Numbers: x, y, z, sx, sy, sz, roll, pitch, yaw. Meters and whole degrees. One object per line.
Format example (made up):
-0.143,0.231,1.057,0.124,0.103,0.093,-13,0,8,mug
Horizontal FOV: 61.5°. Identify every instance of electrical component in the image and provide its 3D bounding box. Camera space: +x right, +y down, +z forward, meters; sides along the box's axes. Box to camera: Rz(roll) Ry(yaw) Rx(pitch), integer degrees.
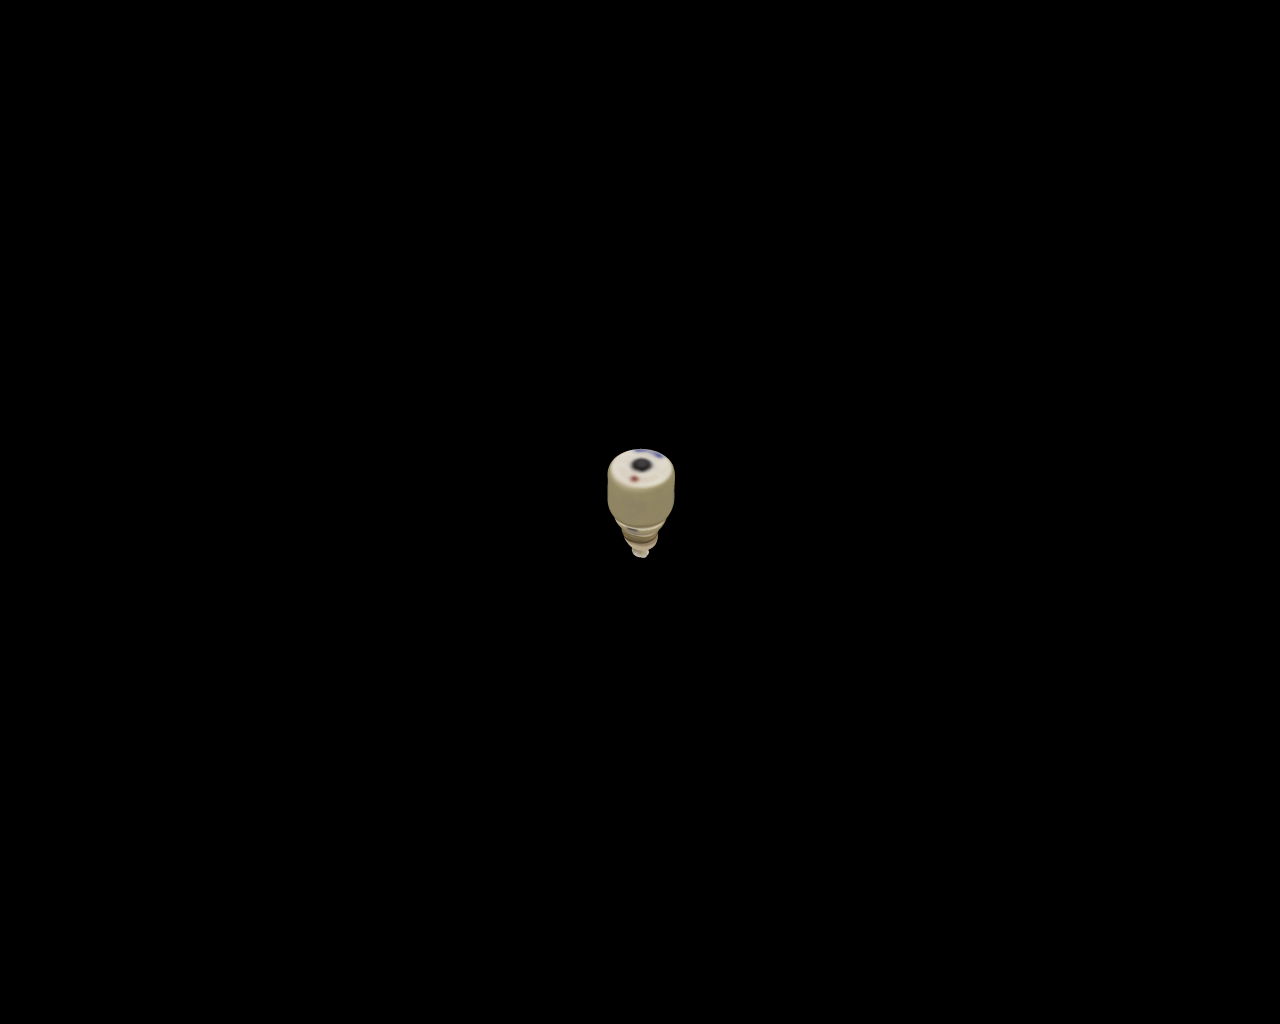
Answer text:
0.001,-0.003,0.650,0.040,0.078,0.040,0,43,0,electrical component
